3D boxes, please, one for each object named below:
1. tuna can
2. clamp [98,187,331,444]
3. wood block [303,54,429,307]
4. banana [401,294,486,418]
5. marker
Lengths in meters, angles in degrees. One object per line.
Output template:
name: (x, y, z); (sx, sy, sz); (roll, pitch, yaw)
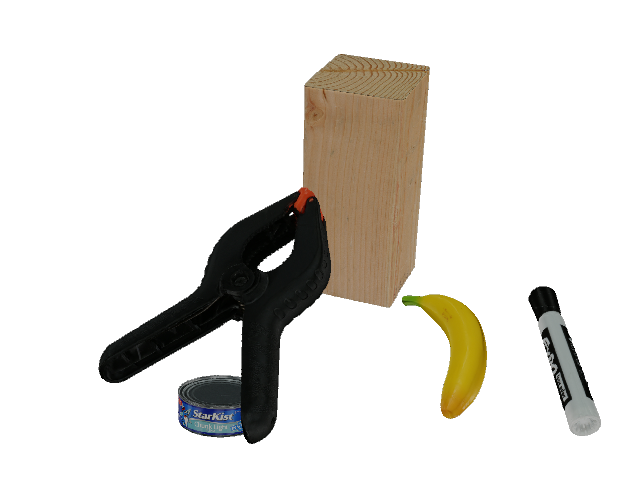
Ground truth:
tuna can: (-0.099, 0.165, 1.064); (0.086, 0.034, 0.086); (2, 13, -1)
clamp: (-0.039, 0.042, 0.639); (0.120, 0.171, 0.039); (29, -24, 27)
wood block: (0.040, -0.054, 0.980); (0.091, 0.206, 0.090); (11, 31, 18)
banana: (0.139, 0.111, 1.110); (0.069, 0.037, 0.198); (-25, 31, 6)
marker: (0.153, 0.072, 0.679); (0.020, 0.020, 0.121); (0, 39, -4)
